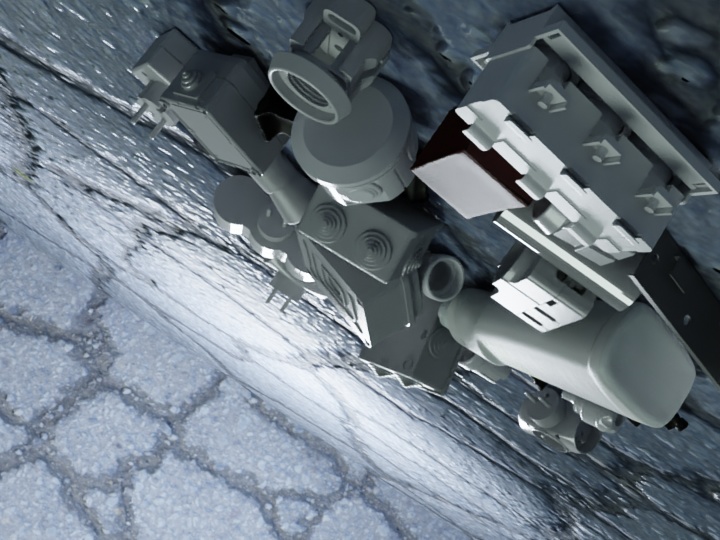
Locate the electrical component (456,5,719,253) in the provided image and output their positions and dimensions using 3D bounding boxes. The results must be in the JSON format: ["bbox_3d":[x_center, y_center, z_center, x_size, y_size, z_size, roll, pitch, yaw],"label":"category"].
[{"bbox_3d":[0.113,-0.066,0.549,0.121,0.063,0.079,40,165,-20],"label":"electrical component"}]

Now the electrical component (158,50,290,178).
[{"bbox_3d":[-0.102,-0.127,0.825,0.062,0.061,0.096,21,160,42],"label":"electrical component"}]

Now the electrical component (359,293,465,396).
[{"bbox_3d":[0.054,0.063,1.025,0.048,0.099,0.100,29,171,-36],"label":"electrical component"}]

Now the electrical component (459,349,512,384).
[{"bbox_3d":[0.124,0.087,1.065,0.046,0.040,0.040,35,167,-25],"label":"electrical component"}]

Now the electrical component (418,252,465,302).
[{"bbox_3d":[0.062,0.004,0.933,0.040,0.040,0.046,43,169,-29],"label":"electrical component"}]

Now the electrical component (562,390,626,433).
[{"bbox_3d":[0.215,0.125,0.997,0.061,0.035,0.035,25,163,41],"label":"electrical component"}]

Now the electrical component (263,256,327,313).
[{"bbox_3d":[-0.070,0.008,1.141,0.077,0.079,0.044,34,-179,-24],"label":"electrical component"}]

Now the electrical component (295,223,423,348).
[{"bbox_3d":[0.000,0.000,0.935,0.113,0.057,0.078,49,162,34],"label":"electrical component"}]

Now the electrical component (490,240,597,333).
[{"bbox_3d":[0.132,0.004,0.757,0.056,0.050,0.089,35,166,-3],"label":"electrical component"}]

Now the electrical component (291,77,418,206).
[{"bbox_3d":[-0.001,-0.084,0.712,0.080,0.080,0.051,28,170,25],"label":"electrical component"}]

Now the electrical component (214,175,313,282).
[{"bbox_3d":[-0.084,-0.045,1.069,0.138,0.052,0.073,34,165,1],"label":"electrical component"}]

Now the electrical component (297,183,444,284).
[{"bbox_3d":[0.008,-0.034,0.839,0.100,0.048,0.100,31,-165,12],"label":"electrical component"}]

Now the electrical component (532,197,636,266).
[{"bbox_3d":[0.136,-0.034,0.638,0.055,0.048,0.066,29,166,-8],"label":"electrical component"}]

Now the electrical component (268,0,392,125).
[{"bbox_3d":[-0.019,-0.127,0.656,0.058,0.057,0.078,33,166,4],"label":"electrical component"}]

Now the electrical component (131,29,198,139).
[{"bbox_3d":[-0.153,-0.141,0.865,0.066,0.076,0.047,41,164,-23],"label":"electrical component"}]

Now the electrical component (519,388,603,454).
[{"bbox_3d":[0.194,0.146,1.088,0.077,0.044,0.079,16,156,51],"label":"electrical component"}]

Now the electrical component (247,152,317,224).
[{"bbox_3d":[-0.069,-0.078,0.957,0.065,0.044,0.044,48,161,-29],"label":"electrical component"}]
